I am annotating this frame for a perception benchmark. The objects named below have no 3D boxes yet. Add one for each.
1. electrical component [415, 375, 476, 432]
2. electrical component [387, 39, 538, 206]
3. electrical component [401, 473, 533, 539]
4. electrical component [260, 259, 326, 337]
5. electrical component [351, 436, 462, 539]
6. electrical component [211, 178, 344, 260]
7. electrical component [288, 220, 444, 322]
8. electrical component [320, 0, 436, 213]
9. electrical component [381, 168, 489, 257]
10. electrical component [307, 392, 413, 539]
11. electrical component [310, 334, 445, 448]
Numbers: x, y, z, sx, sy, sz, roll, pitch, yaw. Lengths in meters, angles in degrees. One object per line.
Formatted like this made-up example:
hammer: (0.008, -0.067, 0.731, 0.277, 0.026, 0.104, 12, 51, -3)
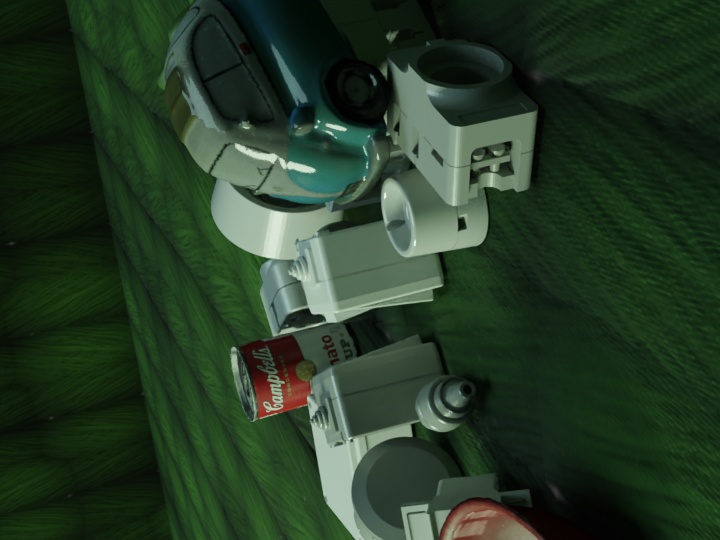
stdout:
electrical component: (0.060, 0.085, 0.705, 0.061, 0.035, 0.035, 130, 125, -66)
electrical component: (0.052, -0.085, 0.575, 0.089, 0.050, 0.055, -123, 25, -48)
electrical component: (0.076, 0.195, 0.674, 0.063, 0.079, 0.121, -52, -48, -76)
electrical component: (-0.057, 0.019, 0.981, 0.095, 0.054, 0.059, 123, 131, -66)
electrical component: (0.033, 0.165, 0.773, 0.051, 0.080, 0.080, 96, 154, -60)
electrical component: (-0.061, -0.068, 0.853, 0.060, 0.108, 0.108, 106, 147, -46)
electrical component: (0.000, 0.000, 0.722, 0.062, 0.096, 0.061, 170, 86, -72)
electrical component: (-0.005, -0.118, 0.708, 0.150, 0.062, 0.089, 105, 147, -57)
electrical component: (0.043, -0.037, 0.644, 0.055, 0.047, 0.055, 167, 90, -72)
electrical component: (0.005, 0.157, 0.890, 0.109, 0.056, 0.108, -151, 49, -67)
electrical component: (0.008, 0.087, 0.761, 0.062, 0.096, 0.061, 140, 117, -70)
